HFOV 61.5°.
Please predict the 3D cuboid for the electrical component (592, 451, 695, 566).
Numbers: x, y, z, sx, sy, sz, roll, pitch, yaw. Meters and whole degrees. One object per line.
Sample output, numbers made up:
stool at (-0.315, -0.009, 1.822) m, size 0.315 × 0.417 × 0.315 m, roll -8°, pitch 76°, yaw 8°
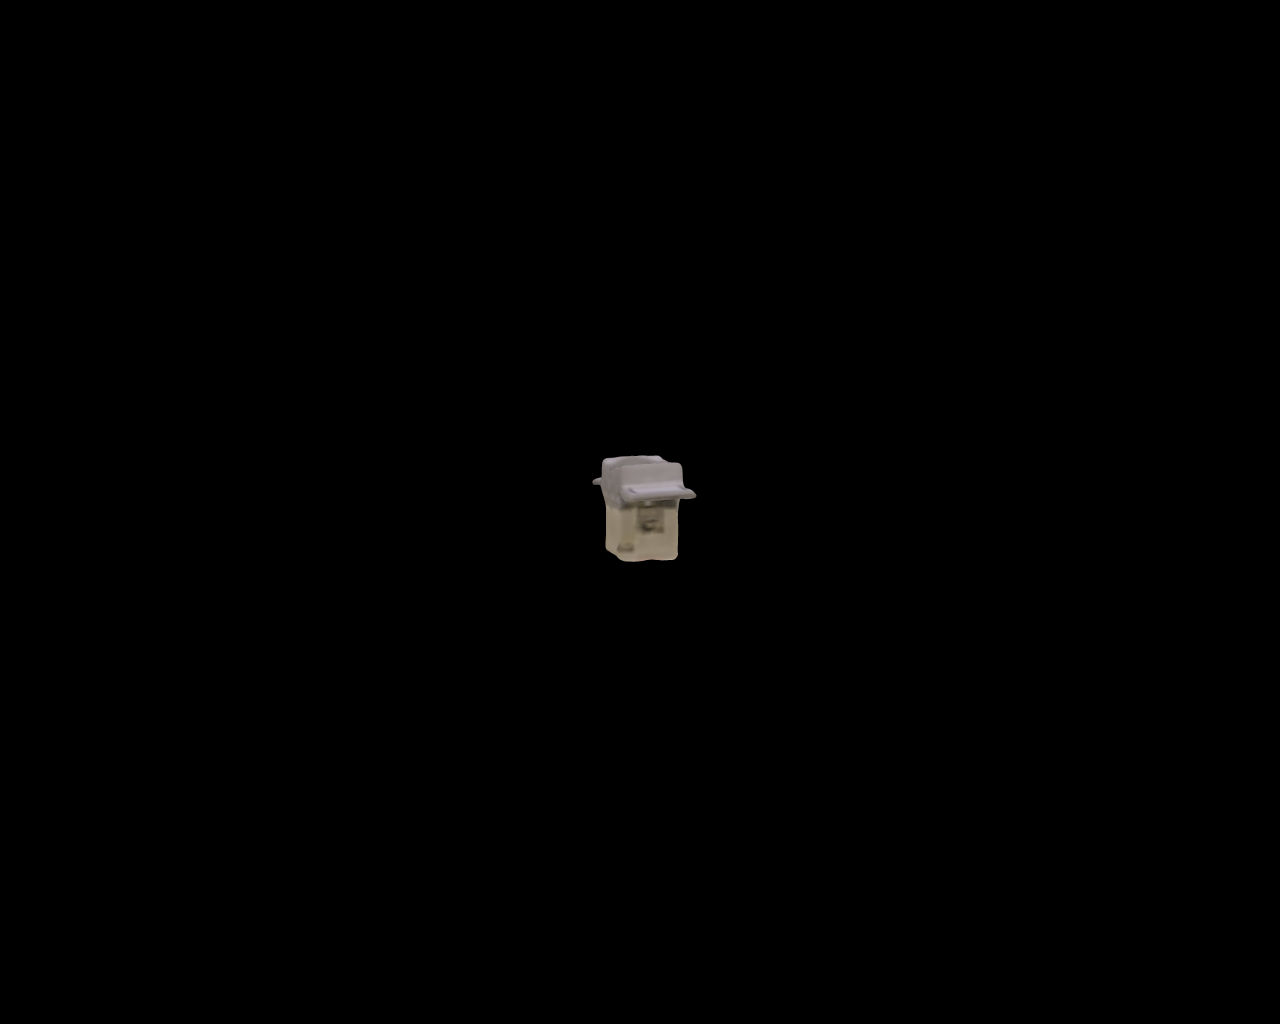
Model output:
electrical component at (0.001, -0.003, 0.650) m, size 0.042 × 0.063 × 0.081 m, roll -3°, pitch 10°, yaw -15°
